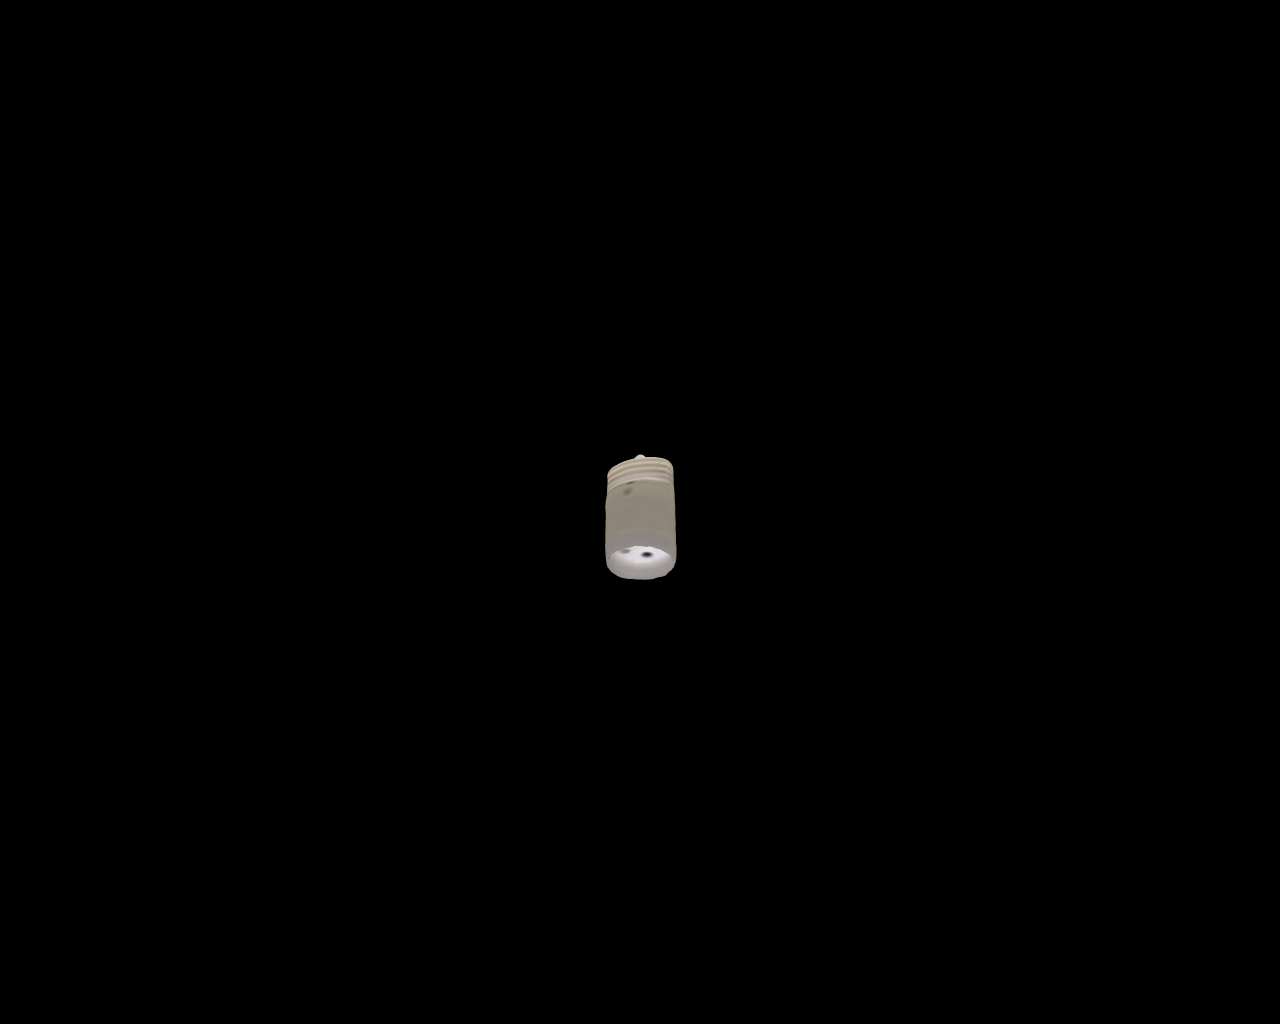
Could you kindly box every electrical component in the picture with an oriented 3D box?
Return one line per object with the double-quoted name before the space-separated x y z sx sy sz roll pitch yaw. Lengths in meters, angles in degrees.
"electrical component" 0.001 -0.003 0.650 0.043 0.081 0.043 0 -33 0
